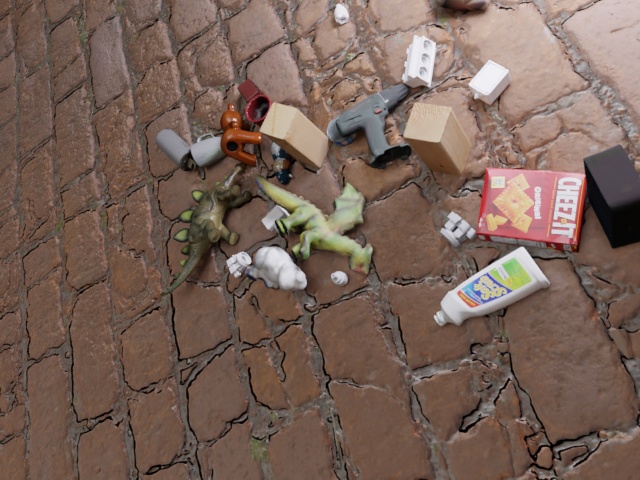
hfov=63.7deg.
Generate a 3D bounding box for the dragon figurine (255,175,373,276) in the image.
[{"bbox_3d":[0.004,-0.070,1.390,0.244,0.417,0.120,-25,-24,-9],"label":"dragon figurine"}]

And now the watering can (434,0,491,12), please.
[{"bbox_3d":[0.367,-0.741,1.419,0.349,0.226,0.103,12,-10,29],"label":"watering can"}]

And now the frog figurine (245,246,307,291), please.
[{"bbox_3d":[-0.099,0.075,1.365,0.158,0.135,0.125,-10,37,44],"label":"frog figurine"}]
